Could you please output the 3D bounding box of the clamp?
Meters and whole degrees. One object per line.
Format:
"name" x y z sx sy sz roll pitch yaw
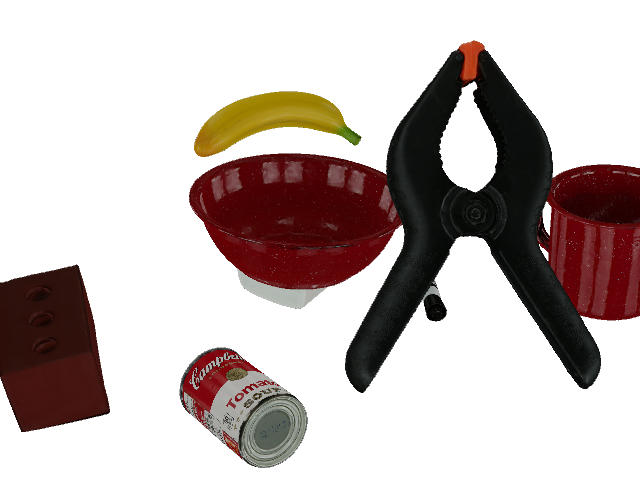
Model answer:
"clamp" 0.062 -0.005 0.509 0.120 0.171 0.039 -9 -4 -7

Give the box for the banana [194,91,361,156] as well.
"banana" -0.050 -0.124 1.101 0.197 0.037 0.070 -9 48 -32

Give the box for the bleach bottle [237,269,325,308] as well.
"bleach bottle" 0.013 -0.009 1.308 0.103 0.068 0.250 20 36 29

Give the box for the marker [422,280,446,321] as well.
"marker" 0.100 0.042 1.004 0.020 0.020 0.121 0 24 -4

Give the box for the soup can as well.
"soup can" -0.066 0.141 0.907 0.068 0.068 0.102 0 17 -37

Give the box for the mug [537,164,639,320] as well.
"mug" 0.195 -0.001 0.761 0.093 0.081 0.117 -27 37 -35

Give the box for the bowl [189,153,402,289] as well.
"bowl" -0.015 -0.009 0.784 0.162 0.055 0.162 2 26 -1

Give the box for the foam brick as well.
"foam brick" -0.157 0.063 0.622 0.053 0.051 0.078 -13 42 -10
